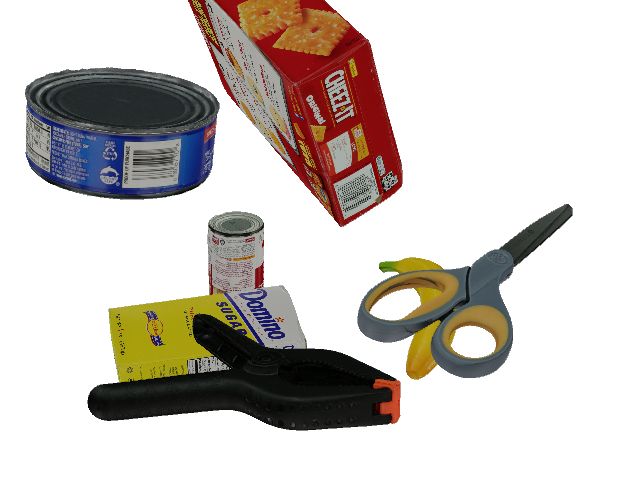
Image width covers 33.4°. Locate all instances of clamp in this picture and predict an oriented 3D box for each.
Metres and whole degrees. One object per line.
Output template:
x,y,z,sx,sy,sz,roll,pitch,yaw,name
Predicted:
-0.041,0.098,0.781,0.210,0.036,0.164,4,19,15,clamp

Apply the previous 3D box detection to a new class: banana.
0.107,0.069,1.078,0.070,0.037,0.198,-30,28,12,banana

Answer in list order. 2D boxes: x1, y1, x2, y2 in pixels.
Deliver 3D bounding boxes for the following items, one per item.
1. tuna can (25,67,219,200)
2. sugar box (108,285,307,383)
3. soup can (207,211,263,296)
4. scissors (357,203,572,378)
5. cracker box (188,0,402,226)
-0.090,-0.050,0.484,0.086,0.034,0.086,6,25,-3,tuna can
-0.108,0.093,1.015,0.176,0.048,0.093,-10,35,-11,sugar box
-0.101,0.024,1.281,0.068,0.102,0.068,1,25,-1,soup can
0.114,0.028,0.643,0.201,0.016,0.096,-19,43,-31,scissors
-0.026,-0.138,0.852,0.072,0.214,0.164,-32,-39,-9,cracker box
